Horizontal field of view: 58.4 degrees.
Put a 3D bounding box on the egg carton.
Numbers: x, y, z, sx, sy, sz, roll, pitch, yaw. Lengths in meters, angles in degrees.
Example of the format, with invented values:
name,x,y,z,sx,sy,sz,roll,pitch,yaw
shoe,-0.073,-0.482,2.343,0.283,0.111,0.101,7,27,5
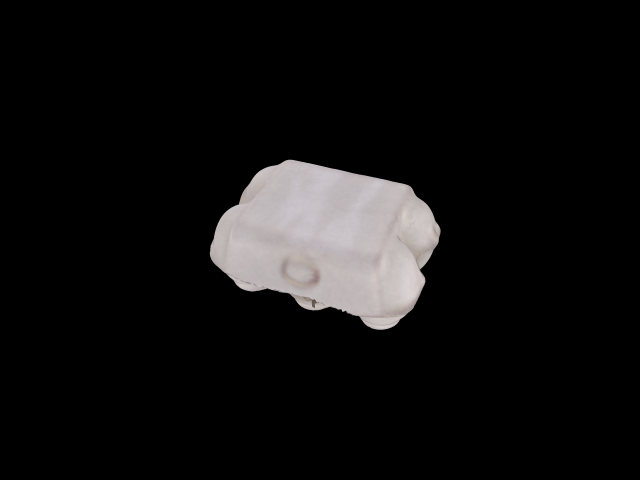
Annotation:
name,x,y,z,sx,sy,sz,roll,pitch,yaw
egg carton,0.004,0.001,0.400,0.150,0.069,0.107,14,43,15
